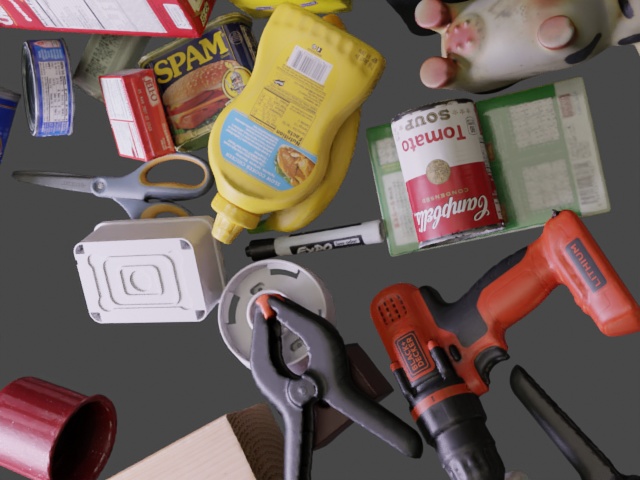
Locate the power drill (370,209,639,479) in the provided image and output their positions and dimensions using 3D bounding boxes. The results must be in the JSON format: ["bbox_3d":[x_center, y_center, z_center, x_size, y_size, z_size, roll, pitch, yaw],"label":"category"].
[{"bbox_3d":[0.144,0.079,0.798,0.188,0.057,0.184,-32,61,12],"label":"power drill"}]

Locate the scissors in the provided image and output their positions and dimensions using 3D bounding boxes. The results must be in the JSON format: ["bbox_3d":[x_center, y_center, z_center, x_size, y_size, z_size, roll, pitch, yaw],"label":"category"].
[{"bbox_3d":[-0.185,-0.030,0.956,0.202,0.016,0.096,-8,86,19],"label":"scissors"}]

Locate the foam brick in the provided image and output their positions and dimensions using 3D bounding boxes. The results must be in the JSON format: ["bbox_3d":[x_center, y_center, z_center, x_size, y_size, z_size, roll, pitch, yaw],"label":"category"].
[{"bbox_3d":[0.011,0.127,0.866,0.078,0.051,0.053,-42,76,14],"label":"foam brick"}]

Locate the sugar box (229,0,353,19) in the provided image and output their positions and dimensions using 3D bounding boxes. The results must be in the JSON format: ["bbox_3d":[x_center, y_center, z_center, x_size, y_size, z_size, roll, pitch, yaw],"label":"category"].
[{"bbox_3d":[-0.041,-0.215,0.827,0.093,0.176,0.048,-1,88,18],"label":"sugar box"}]

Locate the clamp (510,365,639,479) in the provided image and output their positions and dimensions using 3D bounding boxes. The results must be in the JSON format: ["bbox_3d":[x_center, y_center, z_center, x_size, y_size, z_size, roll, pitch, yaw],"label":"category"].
[{"bbox_3d":[0.242,0.181,0.792,0.165,0.036,0.210,-15,80,19],"label":"clamp"}]

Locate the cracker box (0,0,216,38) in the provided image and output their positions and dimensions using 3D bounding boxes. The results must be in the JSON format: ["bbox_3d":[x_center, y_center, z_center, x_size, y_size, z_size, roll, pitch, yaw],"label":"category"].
[{"bbox_3d":[-0.178,-0.256,0.902,0.214,0.072,0.164,7,65,21],"label":"cracker box"}]

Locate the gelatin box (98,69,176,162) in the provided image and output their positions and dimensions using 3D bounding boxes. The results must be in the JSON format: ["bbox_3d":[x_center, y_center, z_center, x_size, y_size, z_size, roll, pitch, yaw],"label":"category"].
[{"bbox_3d":[-0.155,-0.107,0.903,0.030,0.089,0.073,-20,105,-22],"label":"gelatin box"}]

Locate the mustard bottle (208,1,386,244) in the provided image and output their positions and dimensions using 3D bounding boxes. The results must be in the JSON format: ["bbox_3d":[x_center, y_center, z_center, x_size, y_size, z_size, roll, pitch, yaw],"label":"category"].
[{"bbox_3d":[-0.033,-0.083,0.843,0.096,0.058,0.192,30,99,5],"label":"mustard bottle"}]

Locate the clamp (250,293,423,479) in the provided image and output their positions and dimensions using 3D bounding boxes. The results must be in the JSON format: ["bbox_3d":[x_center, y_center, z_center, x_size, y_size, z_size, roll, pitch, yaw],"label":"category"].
[{"bbox_3d":[-0.011,0.125,0.826,0.120,0.039,0.171,-38,72,10],"label":"clamp"}]

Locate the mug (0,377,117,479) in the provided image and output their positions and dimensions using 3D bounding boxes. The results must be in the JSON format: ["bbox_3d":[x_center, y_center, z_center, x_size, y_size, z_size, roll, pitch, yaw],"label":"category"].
[{"bbox_3d":[-0.237,0.178,0.938,0.082,0.093,0.117,15,129,24],"label":"mug"}]

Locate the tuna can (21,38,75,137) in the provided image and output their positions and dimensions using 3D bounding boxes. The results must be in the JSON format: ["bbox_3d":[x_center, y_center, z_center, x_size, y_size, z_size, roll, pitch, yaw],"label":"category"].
[{"bbox_3d":[-0.240,-0.134,0.940,0.033,0.086,0.086,-6,85,-21],"label":"tuna can"}]

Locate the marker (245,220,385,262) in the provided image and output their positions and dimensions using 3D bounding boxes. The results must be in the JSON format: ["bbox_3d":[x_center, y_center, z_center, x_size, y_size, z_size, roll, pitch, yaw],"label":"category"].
[{"bbox_3d":[-0.006,0.001,0.892,0.121,0.020,0.020,-9,86,19],"label":"marker"}]

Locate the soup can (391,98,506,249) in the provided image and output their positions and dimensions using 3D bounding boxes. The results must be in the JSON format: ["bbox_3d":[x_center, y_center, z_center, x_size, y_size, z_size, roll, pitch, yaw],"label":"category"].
[{"bbox_3d":[0.097,-0.050,0.816,0.069,0.068,0.102,-14,85,18],"label":"soup can"}]

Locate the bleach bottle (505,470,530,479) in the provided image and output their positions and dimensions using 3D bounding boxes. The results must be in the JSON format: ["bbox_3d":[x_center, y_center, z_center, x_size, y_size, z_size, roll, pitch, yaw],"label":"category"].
[{"bbox_3d":[0.054,0.259,0.843,0.251,0.068,0.102,-20,81,19],"label":"bleach bottle"}]

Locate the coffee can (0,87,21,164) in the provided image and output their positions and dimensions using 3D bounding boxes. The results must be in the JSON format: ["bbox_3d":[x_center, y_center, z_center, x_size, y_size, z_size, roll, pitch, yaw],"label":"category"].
[{"bbox_3d":[-0.340,-0.080,0.964,0.103,0.102,0.140,19,95,18],"label":"coffee can"}]

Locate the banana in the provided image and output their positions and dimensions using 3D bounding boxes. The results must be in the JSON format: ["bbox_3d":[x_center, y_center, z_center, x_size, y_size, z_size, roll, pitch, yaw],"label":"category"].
[{"bbox_3d":[-0.002,-0.086,0.883,0.070,0.037,0.198,23,96,16],"label":"banana"}]

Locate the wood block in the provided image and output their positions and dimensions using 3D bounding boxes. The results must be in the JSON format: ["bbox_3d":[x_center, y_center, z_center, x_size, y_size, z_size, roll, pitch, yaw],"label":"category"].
[{"bbox_3d":[-0.125,0.225,0.890,0.206,0.090,0.091,-31,79,16],"label":"wood block"}]

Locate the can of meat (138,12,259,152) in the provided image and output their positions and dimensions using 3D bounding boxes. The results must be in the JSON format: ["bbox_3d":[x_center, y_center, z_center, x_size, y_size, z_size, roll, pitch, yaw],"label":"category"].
[{"bbox_3d":[-0.091,-0.131,0.906,0.102,0.057,0.084,-24,83,17],"label":"can of meat"}]
